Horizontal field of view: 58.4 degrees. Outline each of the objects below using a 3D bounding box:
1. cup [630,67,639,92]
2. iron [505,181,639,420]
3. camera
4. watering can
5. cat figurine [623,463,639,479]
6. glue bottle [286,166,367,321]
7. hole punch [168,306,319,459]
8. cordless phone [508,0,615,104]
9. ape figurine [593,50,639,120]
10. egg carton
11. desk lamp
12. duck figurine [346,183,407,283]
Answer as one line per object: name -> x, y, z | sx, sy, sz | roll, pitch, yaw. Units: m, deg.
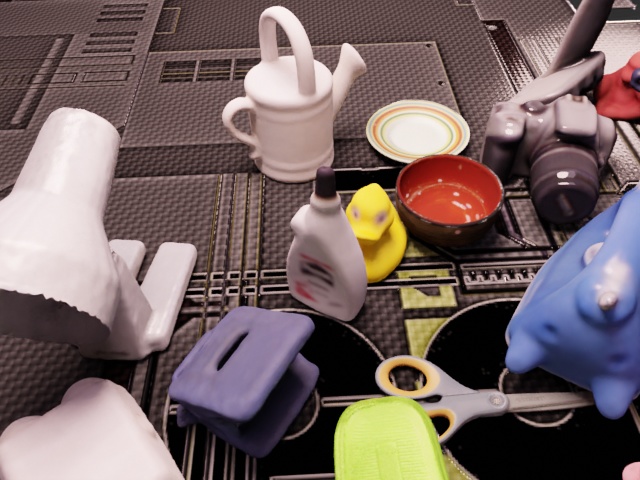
cup -> 0.432, -0.161, 0.702 | 0.117, 0.095, 0.092 | 19, 51, 18
iron -> 0.261, 0.018, 0.509 | 0.118, 0.141, 0.259 | 24, 52, 22
camera -> 0.257, -0.093, 0.640 | 0.143, 0.101, 0.137 | 9, 48, 10
watering can -> -0.029, -0.173, 0.657 | 0.100, 0.194, 0.173 | 29, 54, 25
cat figurine -> 0.270, 0.163, 0.392 | 0.128, 0.118, 0.067 | -6, 47, -4
glue bottle -> 0.005, 0.002, 0.509 | 0.078, 0.173, 0.037 | 19, 51, 19
hole punch -> -0.064, 0.106, 0.470 | 0.101, 0.091, 0.109 | 22, 52, 20
cordless phone -> 0.300, -0.227, 0.705 | 0.094, 0.185, 0.148 | 31, 55, 26
ape figurine -> 0.405, -0.204, 0.744 | 0.076, 0.092, 0.077 | -24, 51, -19
egg carton -> -0.167, 0.176, 0.423 | 0.107, 0.069, 0.150 | -33, 55, -26
desk lamp -> -0.195, 0.015, 0.473 | 0.118, 0.214, 0.203 | 3, 48, 5
duck figurine -> 0.052, -0.020, 0.587 | 0.077, 0.086, 0.104 | 10, 48, 10
